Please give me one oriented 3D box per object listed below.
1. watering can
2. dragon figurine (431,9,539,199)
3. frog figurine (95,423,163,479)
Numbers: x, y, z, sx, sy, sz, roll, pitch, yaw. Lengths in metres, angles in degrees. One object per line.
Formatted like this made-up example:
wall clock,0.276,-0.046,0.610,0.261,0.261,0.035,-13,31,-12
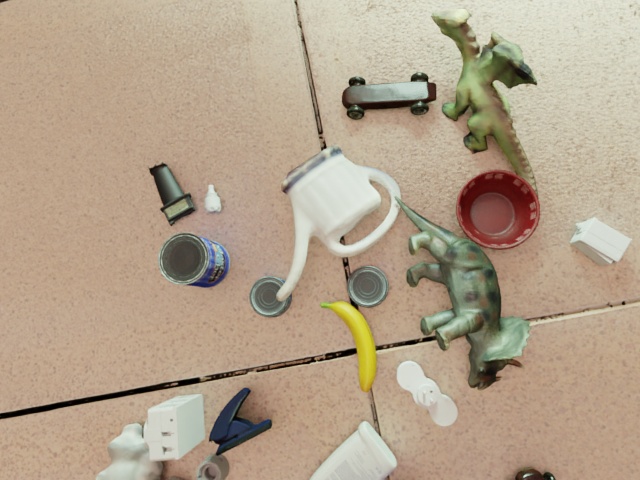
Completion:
watering can,0.003,-0.052,1.038,0.351,0.102,0.226,-36,80,-19
dragon figurine,0.340,-0.276,0.990,0.122,0.240,0.414,-31,77,-3
frog figurine,-0.382,0.459,1.025,0.137,0.120,0.163,-28,43,10
